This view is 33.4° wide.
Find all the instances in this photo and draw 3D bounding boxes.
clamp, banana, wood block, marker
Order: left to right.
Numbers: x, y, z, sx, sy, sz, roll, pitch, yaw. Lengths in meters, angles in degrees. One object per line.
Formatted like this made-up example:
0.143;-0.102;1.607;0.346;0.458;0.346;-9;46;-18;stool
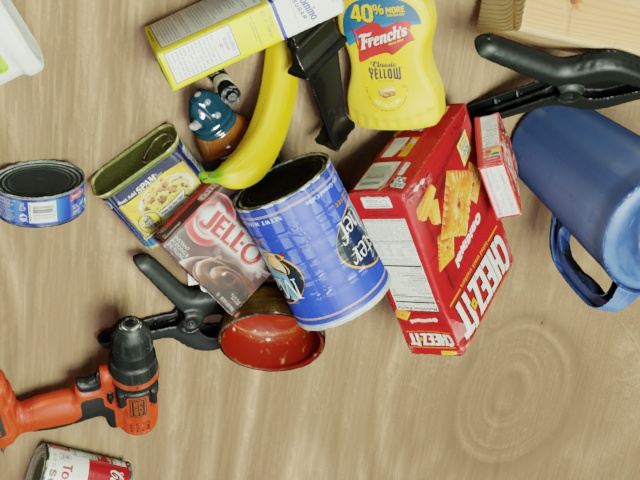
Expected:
-0.151;0.087;1.148;0.171;0.039;0.120;24;119;-29;clamp
-0.095;-0.152;0.992;0.020;0.121;0.020;-9;120;-16;marker
-0.054;-0.122;1.026;0.069;0.037;0.197;54;51;-54;banana
0.243;-0.163;1.063;0.210;0.036;0.164;-3;161;9;clamp
0.275;-0.235;1.076;0.205;0.090;0.091;7;96;-21;wood block

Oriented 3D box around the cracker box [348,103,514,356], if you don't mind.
0.124;-0.010;1.117;0.164;0.072;0.213;-53;131;-40;cracker box

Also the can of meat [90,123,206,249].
-0.161;-0.052;1.062;0.102;0.057;0.084;-35;124;3;can of meat

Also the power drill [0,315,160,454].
-0.260;0.153;1.112;0.187;0.057;0.184;-7;137;-11;power drill

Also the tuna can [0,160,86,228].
-0.266;-0.044;1.015;0.086;0.086;0.034;-5;119;-15;tuna can

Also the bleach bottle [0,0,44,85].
-0.379;-0.139;0.944;0.251;0.068;0.102;-28;121;0;bleach bottle

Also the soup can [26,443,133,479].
-0.269;0.269;1.187;0.102;0.068;0.068;20;109;-25;soup can

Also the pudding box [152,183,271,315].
-0.096;0.004;1.054;0.090;0.039;0.113;-46;124;-8;pudding box

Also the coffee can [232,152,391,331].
-0.007;0.001;1.022;0.103;0.103;0.140;-29;111;-2;coffee can

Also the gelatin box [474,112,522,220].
0.187;-0.076;1.113;0.030;0.073;0.089;-12;139;18;gelatin box

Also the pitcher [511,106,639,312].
0.288;-0.048;1.100;0.149;0.243;0.145;-28;121;-2;pitcher

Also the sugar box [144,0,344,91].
-0.072;-0.204;0.990;0.176;0.093;0.048;-23;121;-5;sugar box

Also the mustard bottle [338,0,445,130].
0.067;-0.205;1.045;0.096;0.058;0.191;4;121;22;mustard bottle
